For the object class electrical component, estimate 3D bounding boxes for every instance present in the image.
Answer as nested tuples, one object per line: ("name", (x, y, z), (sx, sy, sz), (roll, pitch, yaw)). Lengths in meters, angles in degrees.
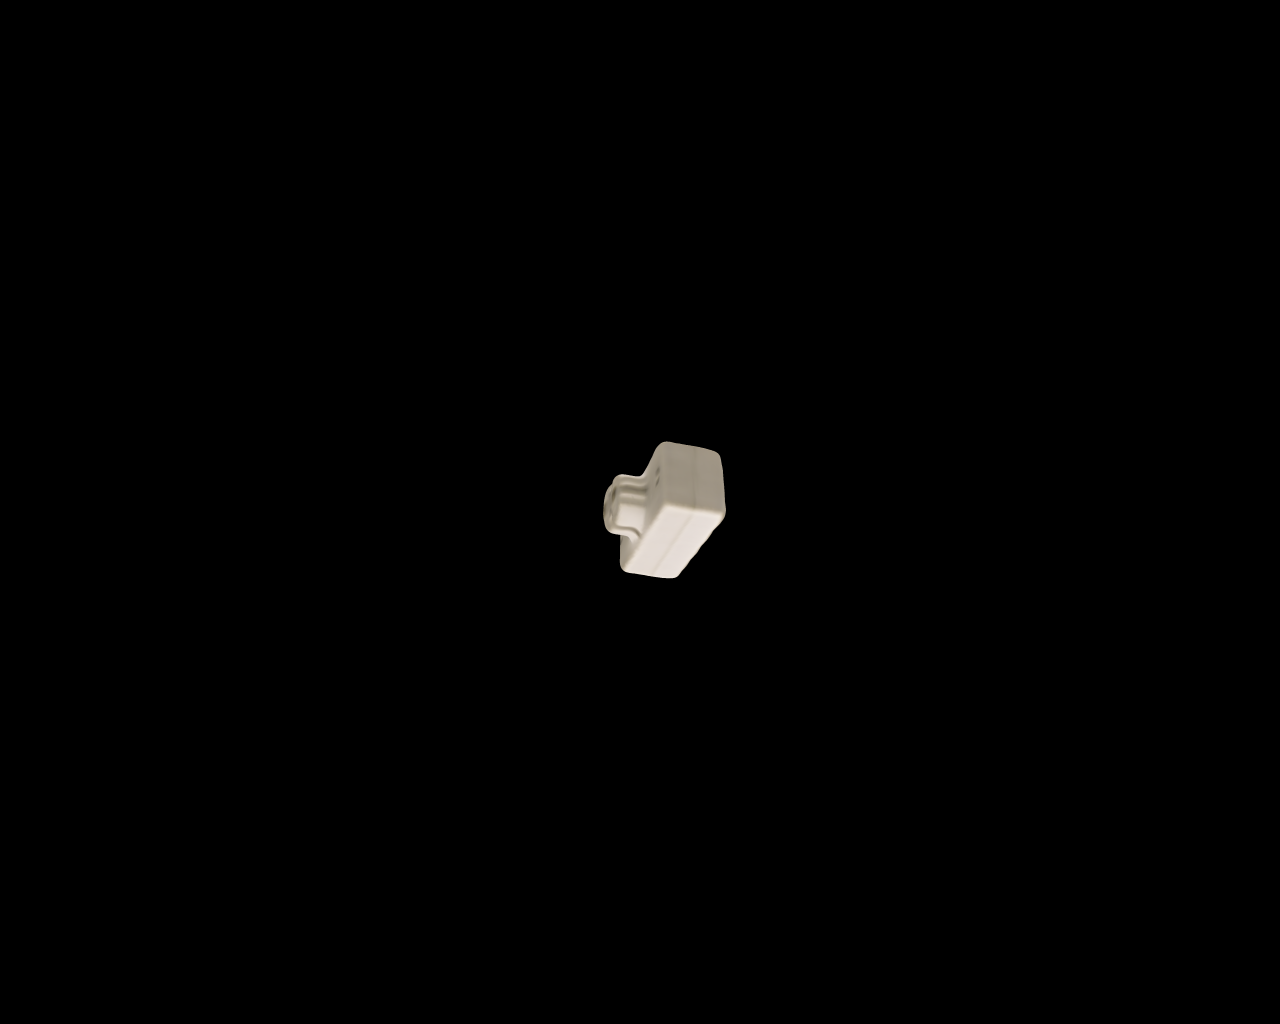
("electrical component", (0.001, -0.003, 0.650), (0.076, 0.047, 0.083), (10, -34, -15))
